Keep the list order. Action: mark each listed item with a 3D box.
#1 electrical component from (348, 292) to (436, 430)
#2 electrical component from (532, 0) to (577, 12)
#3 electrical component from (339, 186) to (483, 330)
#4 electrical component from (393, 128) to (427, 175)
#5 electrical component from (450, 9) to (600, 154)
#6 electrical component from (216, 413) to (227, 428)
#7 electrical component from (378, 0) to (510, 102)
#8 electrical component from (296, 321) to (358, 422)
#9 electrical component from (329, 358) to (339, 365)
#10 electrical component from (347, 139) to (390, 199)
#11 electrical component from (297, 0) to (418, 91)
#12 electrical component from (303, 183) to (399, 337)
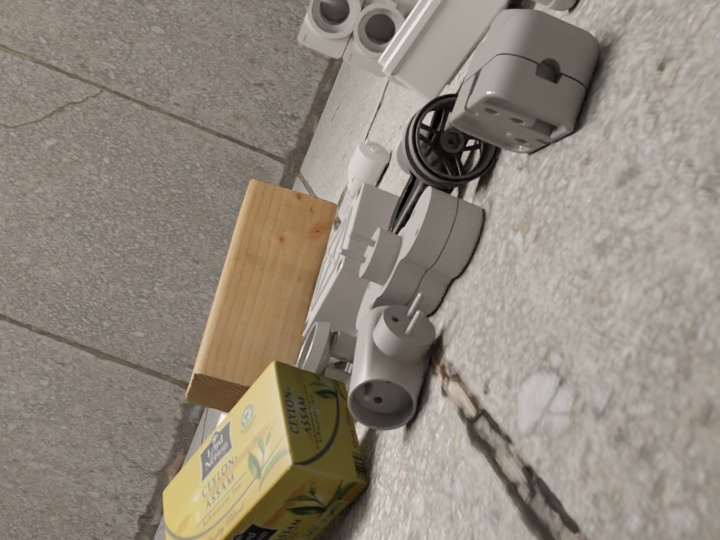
[{"bbox_3d":[0.024,0.050,0.692,0.077,0.044,0.079,-81,14,-55],"label":"electrical component"},{"bbox_3d":[0.110,-0.189,0.679,0.035,0.061,0.035,-159,90,-82],"label":"electrical component"},{"bbox_3d":[0.023,-0.005,0.740,0.138,0.074,0.052,120,168,-48],"label":"electrical component"},{"bbox_3d":[0.049,-0.109,0.953,0.078,0.040,0.040,-97,29,-73],"label":"electrical component"},{"bbox_3d":[0.094,-0.108,0.611,0.095,0.054,0.059,162,129,-80],"label":"electrical component"},{"bbox_3d":[-0.093,0.181,1.060,0.076,0.083,0.047,41,-115,-58],"label":"electrical component"},{"bbox_3d":[0.074,-0.199,0.858,0.108,0.056,0.108,-53,3,24],"label":"electrical component"},{"bbox_3d":[-0.018,0.075,0.862,0.058,0.057,0.078,164,127,-80],"label":"electrical component"},{"bbox_3d":[-0.028,0.065,1.003,0.081,0.043,0.043,138,152,-72],"label":"electrical component"},{"bbox_3d":[0.005,-0.115,1.256,0.040,0.040,0.078,-78,13,-50],"label":"electrical component"},{"bbox_3d":[0.021,-0.251,1.107,0.061,0.150,0.089,-86,18,-68],"label":"electrical component"},{"bbox_3d":[0.000,0.000,0.938,0.108,0.056,0.108,120,168,-47],"label":"electrical component"}]
